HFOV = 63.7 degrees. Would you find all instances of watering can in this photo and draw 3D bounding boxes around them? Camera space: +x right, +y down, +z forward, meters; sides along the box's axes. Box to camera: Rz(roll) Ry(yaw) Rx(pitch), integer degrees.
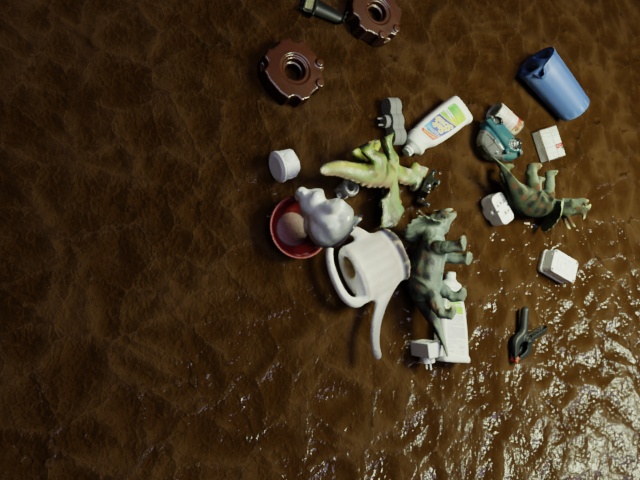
[{"bbox_3d":[0.143,0.112,1.351,0.226,0.347,0.103,-25,1,-26],"label":"watering can"}]

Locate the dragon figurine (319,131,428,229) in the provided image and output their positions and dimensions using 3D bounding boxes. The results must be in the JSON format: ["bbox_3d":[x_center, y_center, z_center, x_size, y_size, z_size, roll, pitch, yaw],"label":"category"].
[{"bbox_3d":[0.162,-0.147,1.370,0.121,0.241,0.416,-15,13,47],"label":"dragon figurine"}]

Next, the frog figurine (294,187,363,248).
[{"bbox_3d":[0.004,-0.062,1.235,0.158,0.125,0.135,42,-39,-16],"label":"frog figurine"}]
